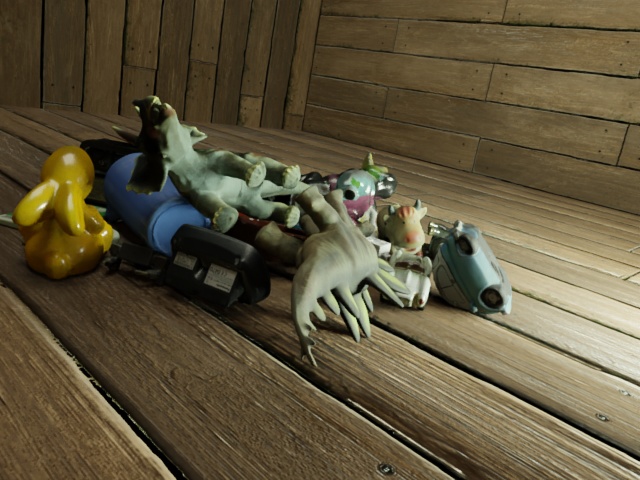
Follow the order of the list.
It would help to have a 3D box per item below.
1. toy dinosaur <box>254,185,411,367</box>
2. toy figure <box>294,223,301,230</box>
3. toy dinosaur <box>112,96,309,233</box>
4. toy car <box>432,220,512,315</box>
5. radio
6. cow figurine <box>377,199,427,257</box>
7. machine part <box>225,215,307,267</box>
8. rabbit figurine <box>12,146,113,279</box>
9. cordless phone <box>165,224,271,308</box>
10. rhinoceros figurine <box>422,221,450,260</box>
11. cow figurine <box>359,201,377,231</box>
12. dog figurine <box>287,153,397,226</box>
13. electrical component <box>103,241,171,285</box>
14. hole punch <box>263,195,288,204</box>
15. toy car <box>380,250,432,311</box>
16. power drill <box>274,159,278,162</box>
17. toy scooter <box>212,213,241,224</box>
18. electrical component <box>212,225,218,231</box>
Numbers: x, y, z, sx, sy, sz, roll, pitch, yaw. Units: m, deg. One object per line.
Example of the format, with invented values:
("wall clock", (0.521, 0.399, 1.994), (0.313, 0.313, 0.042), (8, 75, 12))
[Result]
("toy dinosaur", (0.022, 0.030, 0.701), (0.198, 0.105, 0.471), (46, 21, 7))
("toy figure", (-0.002, -0.005, 1.017), (0.155, 0.064, 0.058), (17, 23, 14))
("toy dinosaur", (-0.144, -0.096, 0.832), (0.192, 0.131, 0.404), (29, 7, 22))
("toy car", (0.235, 0.056, 0.865), (0.103, 0.161, 0.109), (-31, 7, 25))
("radio", (-0.374, -0.127, 1.098), (0.230, 0.131, 0.073), (11, 14, 3))
("cow figurine", (0.161, -0.024, 1.055), (0.085, 0.127, 0.195), (-12, 16, -2))
("machine part", (-0.081, 0.002, 0.923), (0.179, 0.056, 0.179), (14, 5, -1))
("rabbit figurine", (-0.359, -0.043, 0.739), (0.122, 0.173, 0.162), (12, 11, -9))
("cordless phone", (-0.118, 0.044, 0.778), (0.147, 0.088, 0.184), (17, -2, 24))
("rhinoceros figurine", (0.261, 0.021, 1.093), (0.112, 0.073, 0.190), (21, 14, 0))
("cow figurine", (0.094, -0.081, 1.290), (0.068, 0.098, 0.167), (1, 17, -8))
("dog figurine", (0.052, -0.107, 1.101), (0.192, 0.108, 0.219), (8, 30, 20))
("electrical component", (-0.261, 0.032, 0.775), (0.102, 0.045, 0.078), (16, -12, 10))
("hole punch", (-0.106, -0.075, 1.137), (0.116, 0.092, 0.142), (3, 24, -35))
("toy car", (0.144, 0.062, 0.884), (0.074, 0.056, 0.202), (13, 15, 10))
("power drill", (-0.047, -0.129, 1.332), (0.207, 0.086, 0.232), (17, 31, -8))
("toy scooter", (-0.191, -0.058, 1.078), (0.135, 0.075, 0.184), (8, 19, -9))
("electrical component", (-0.194, -0.012, 0.957), (0.063, 0.021, 0.094), (1, 20, 45))
